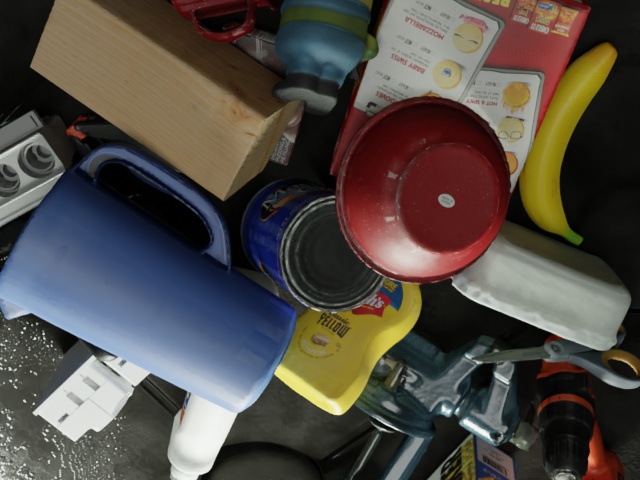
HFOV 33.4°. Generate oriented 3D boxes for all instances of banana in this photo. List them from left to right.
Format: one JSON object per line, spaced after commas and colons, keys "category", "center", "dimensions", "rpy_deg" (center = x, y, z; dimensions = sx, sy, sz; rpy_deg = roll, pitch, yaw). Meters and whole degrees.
{"category": "banana", "center": [0.220, -0.087, 0.979], "dimensions": [0.069, 0.037, 0.198], "rpy_deg": [-3, 119, -13]}

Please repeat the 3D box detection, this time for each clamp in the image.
{"category": "clamp", "center": [-0.258, 0.017, 1.037], "dimensions": [0.210, 0.036, 0.164], "rpy_deg": [11, 84, 30]}
{"category": "clamp", "center": [-0.154, -0.074, 1.014], "dimensions": [0.171, 0.039, 0.120], "rpy_deg": [36, 115, -12]}

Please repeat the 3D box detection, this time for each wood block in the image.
{"category": "wood block", "center": [-0.131, -0.139, 0.921], "dimensions": [0.206, 0.090, 0.091], "rpy_deg": [34, 120, 6]}

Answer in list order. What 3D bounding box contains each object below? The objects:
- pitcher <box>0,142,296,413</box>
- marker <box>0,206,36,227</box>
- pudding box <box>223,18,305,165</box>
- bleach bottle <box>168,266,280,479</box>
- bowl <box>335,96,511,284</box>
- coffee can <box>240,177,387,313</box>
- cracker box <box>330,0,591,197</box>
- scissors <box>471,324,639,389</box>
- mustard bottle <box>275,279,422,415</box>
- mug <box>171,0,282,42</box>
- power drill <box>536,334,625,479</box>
{"category": "pitcher", "center": [-0.141, 0.039, 0.920], "dimensions": [0.242, 0.145, 0.149], "rpy_deg": [31, 146, -8]}
{"category": "marker", "center": [-0.306, -0.030, 1.062], "dimensions": [0.121, 0.020, 0.020], "rpy_deg": [-27, 111, 17]}
{"category": "pudding box", "center": [-0.056, -0.134, 0.975], "dimensions": [0.090, 0.039, 0.114], "rpy_deg": [17, 116, -1]}
{"category": "bleach bottle", "center": [-0.108, 0.156, 1.089], "dimensions": [0.068, 0.102, 0.251], "rpy_deg": [15, 116, -12]}
{"category": "bowl", "center": [0.096, -0.038, 0.885], "dimensions": [0.162, 0.055, 0.162], "rpy_deg": [-3, 100, -16]}
{"category": "coffee can", "center": [-0.006, 0.001, 0.965], "dimensions": [0.102, 0.140, 0.103], "rpy_deg": [-3, 100, -17]}
{"category": "cracker box", "center": [0.117, -0.139, 0.940], "dimensions": [0.164, 0.072, 0.214], "rpy_deg": [17, 118, -3]}
{"category": "scissors", "center": [0.235, 0.117, 0.997], "dimensions": [0.096, 0.201, 0.016], "rpy_deg": [48, 132, 27]}
{"category": "mustard bottle", "center": [0.040, 0.067, 1.015], "dimensions": [0.096, 0.191, 0.058], "rpy_deg": [29, 159, 34]}
{"category": "mug", "center": [-0.083, -0.221, 0.900], "dimensions": [0.081, 0.093, 0.117], "rpy_deg": [-9, 76, 15]}
{"category": "power drill", "center": [0.257, 0.210, 1.049], "dimensions": [0.057, 0.184, 0.187], "rpy_deg": [-8, 125, 21]}
